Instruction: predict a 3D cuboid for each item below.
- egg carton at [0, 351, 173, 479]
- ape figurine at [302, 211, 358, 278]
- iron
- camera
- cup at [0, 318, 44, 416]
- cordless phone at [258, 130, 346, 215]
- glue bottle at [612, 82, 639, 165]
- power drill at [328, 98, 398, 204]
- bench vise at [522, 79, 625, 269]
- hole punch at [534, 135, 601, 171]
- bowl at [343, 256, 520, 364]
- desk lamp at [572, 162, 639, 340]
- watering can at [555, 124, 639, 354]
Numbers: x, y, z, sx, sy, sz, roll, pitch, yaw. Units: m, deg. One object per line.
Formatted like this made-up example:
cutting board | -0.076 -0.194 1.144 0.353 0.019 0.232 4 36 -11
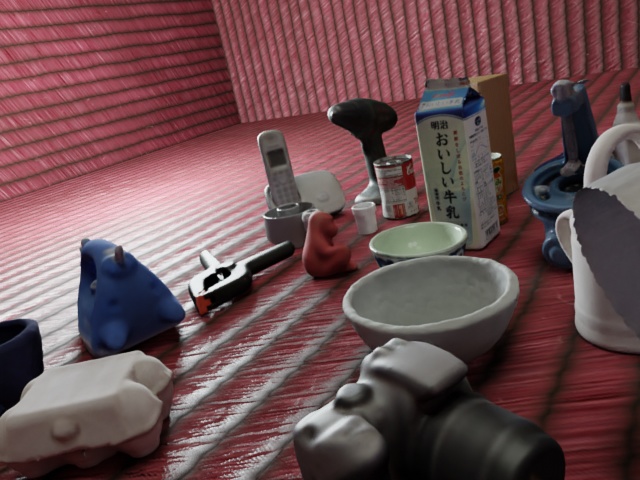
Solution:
egg carton | -0.213 0.160 0.527 0.150 0.069 0.107 -12 18 0
ape figurine | 0.008 0.003 0.823 0.076 0.092 0.077 -12 18 -1
iron | -0.283 0.057 0.766 0.119 0.141 0.257 -24 22 -33
camera | 0.073 0.132 0.374 0.143 0.101 0.136 -24 21 -32
cup | -0.345 0.148 0.606 0.118 0.095 0.091 -22 20 -27
cordless phone | -0.039 -0.124 1.085 0.148 0.185 0.094 -18 19 -18
glue bottle | 0.457 -0.146 0.852 0.037 0.173 0.078 -11 18 3
power drill | 0.097 -0.181 1.133 0.075 0.209 0.230 -1 21 30
bench vise | 0.317 -0.098 0.720 0.121 0.220 0.208 -4 20 23
hole punch | 0.417 -0.125 0.947 0.109 0.091 0.100 -21 20 -25
bowl | 0.110 0.078 0.557 0.167 0.075 0.167 -11 18 4
desk lamp | 0.272 0.037 0.350 0.203 0.214 0.118 -13 18 -2
watering can | 0.282 -0.006 0.507 0.172 0.194 0.101 7 26 45
